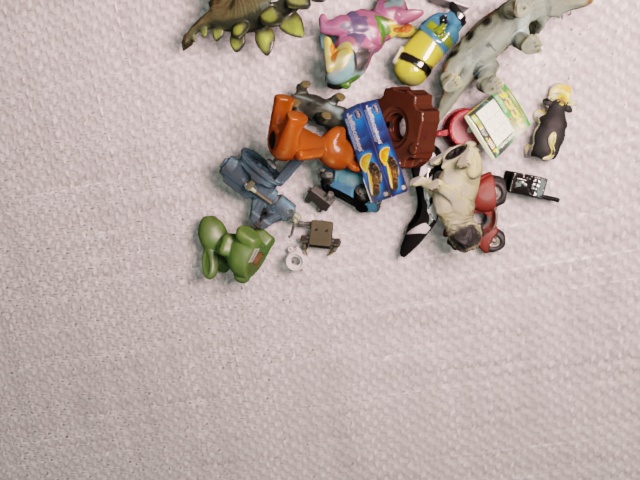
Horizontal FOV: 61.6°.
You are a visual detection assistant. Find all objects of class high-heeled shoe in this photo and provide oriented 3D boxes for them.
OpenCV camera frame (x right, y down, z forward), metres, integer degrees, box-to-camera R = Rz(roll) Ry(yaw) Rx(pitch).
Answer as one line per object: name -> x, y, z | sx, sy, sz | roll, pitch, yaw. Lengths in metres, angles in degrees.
high-heeled shoe -> 0.205, -0.094, 1.200 | 0.145, 0.086, 0.248 | 33, 99, 4

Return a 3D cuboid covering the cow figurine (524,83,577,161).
cow figurine -> 0.490, -0.249, 1.132 | 0.068, 0.098, 0.167 | 14, 102, 9

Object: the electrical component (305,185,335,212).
electrical component -> -0.001, -0.096, 1.216 | 0.063, 0.094, 0.021 | 37, 64, -3

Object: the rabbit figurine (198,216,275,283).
rabbit figurine -> -0.214, 0.014, 1.258 | 0.170, 0.121, 0.159 | 31, 110, 18

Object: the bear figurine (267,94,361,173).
bear figurine -> -0.003, -0.207, 1.095 | 0.196, 0.120, 0.131 | 2, 128, -23

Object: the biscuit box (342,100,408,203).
biscuit box -> 0.112, -0.182, 1.105 | 0.059, 0.063, 0.202 | -15, 97, 49

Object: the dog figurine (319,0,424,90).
dog figurine -> 0.109, -0.418, 1.126 | 0.219, 0.108, 0.191 | -9, 75, 3

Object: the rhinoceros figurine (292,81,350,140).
rhinoceros figurine -> 0.015, -0.267, 1.168 | 0.190, 0.112, 0.073 | 25, 71, 1

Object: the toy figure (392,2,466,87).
toy figure -> 0.227, -0.403, 1.118 | 0.180, 0.089, 0.082 | -41, 138, 12

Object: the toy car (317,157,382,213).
toy car -> 0.079, -0.134, 1.200 | 0.162, 0.109, 0.103 | 30, 79, 11

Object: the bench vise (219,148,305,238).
bench vise -> -0.095, -0.145, 1.200 | 0.223, 0.129, 0.240 | 41, 106, -6

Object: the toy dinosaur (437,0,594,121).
toy dinosaur -> 0.344, -0.394, 1.101 | 0.405, 0.192, 0.131 | -38, 110, 27

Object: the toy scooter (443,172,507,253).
toy scooter -> 0.342, -0.058, 1.194 | 0.135, 0.075, 0.183 | -3, 105, 6

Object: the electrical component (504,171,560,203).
electrical component -> 0.464, -0.116, 1.170 | 0.119, 0.075, 0.047 | 12, 103, 6

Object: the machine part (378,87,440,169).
machine part -> 0.172, -0.237, 1.132 | 0.056, 0.180, 0.179 | -8, 102, -34

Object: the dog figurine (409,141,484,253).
dog figurine -> 0.305, -0.088, 1.124 | 0.172, 0.121, 0.190 | -39, 112, 4

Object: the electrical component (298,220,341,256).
electrical component -> -0.001, -0.004, 1.254 | 0.102, 0.045, 0.078 | 0, 72, 3

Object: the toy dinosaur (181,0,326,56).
toy dinosaur -> -0.094, -0.499, 1.105 | 0.472, 0.105, 0.198 | -25, 73, 17
